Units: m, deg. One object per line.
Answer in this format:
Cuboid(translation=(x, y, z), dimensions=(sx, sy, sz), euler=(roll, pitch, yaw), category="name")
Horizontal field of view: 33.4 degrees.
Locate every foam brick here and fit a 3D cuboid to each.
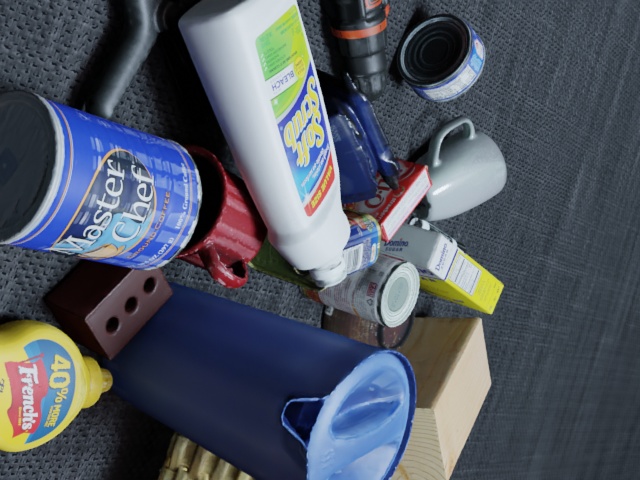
Cuboid(translation=(-0.163, 0.044, 0.832), dimensions=(0.078, 0.051, 0.053), euler=(-50, 139, -28), category="foam brick")

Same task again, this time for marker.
Cuboid(translation=(0.139, -0.001, 1.239), dimensions=(0.121, 0.020, 0.020), euler=(27, 83, -54), category="marker")

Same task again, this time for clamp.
Cuboid(translation=(-0.128, -0.163, 0.801), dimensions=(0.120, 0.039, 0.171), euler=(-24, 119, -53), category="clamp")

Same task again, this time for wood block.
Cuboid(translation=(0.116, 0.169, 1.163), dimensions=(0.205, 0.090, 0.091), euler=(-47, 130, -58), category="wood block")

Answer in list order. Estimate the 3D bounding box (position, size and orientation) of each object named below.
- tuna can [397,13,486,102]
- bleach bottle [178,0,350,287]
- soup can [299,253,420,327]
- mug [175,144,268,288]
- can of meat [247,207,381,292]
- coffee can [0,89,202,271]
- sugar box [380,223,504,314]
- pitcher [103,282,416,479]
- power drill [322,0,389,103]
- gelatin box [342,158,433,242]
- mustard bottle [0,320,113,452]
Cuboid(translation=(0.122, -0.185, 1.080), dimensions=(0.033, 0.086, 0.086), euler=(34, 77, -52), category="tuna can")
Cuboid(translation=(-0.026, -0.078, 0.848), dimensions=(0.102, 0.068, 0.251), euler=(-49, 128, -44), category="bleach bottle")
Cuboid(translation=(0.038, 0.041, 1.053), dimensions=(0.068, 0.102, 0.068), euler=(-25, 123, -46), category="soup can")
Cuboid(translation=(-0.089, -0.011, 0.860), dimensions=(0.093, 0.117, 0.081), euler=(-37, 151, 14), category="mug")
Cuboid(translation=(-0.006, 0.001, 0.980), dimensions=(0.083, 0.102, 0.057), euler=(-19, 120, -50), category="can of meat")
Cuboid(translation=(-0.167, -0.038, 0.748), dimensions=(0.140, 0.103, 0.103), euler=(15, 92, -54), category="coffee can")
Cuboid(translation=(0.124, 0.029, 1.171), dimensions=(0.176, 0.093, 0.048), euler=(28, 81, -53), category="sugar box")
Cuboid(translation=(-0.050, 0.119, 0.850), dimensions=(0.144, 0.243, 0.149), euler=(-37, 132, -38), category="pitcher")
Cuboid(translation=(0.077, -0.245, 1.019), dimensions=(0.187, 0.057, 0.184), euler=(-39, 133, -37), category="power drill")
Cuboid(translation=(0.058, -0.045, 1.067), dimensions=(0.089, 0.073, 0.030), euler=(-51, 139, -26), category="gelatin box")
Cuboid(translation=(-0.226, 0.106, 0.770), dimensions=(0.191, 0.058, 0.096), euler=(5, 97, -54), category="mustard bottle")
